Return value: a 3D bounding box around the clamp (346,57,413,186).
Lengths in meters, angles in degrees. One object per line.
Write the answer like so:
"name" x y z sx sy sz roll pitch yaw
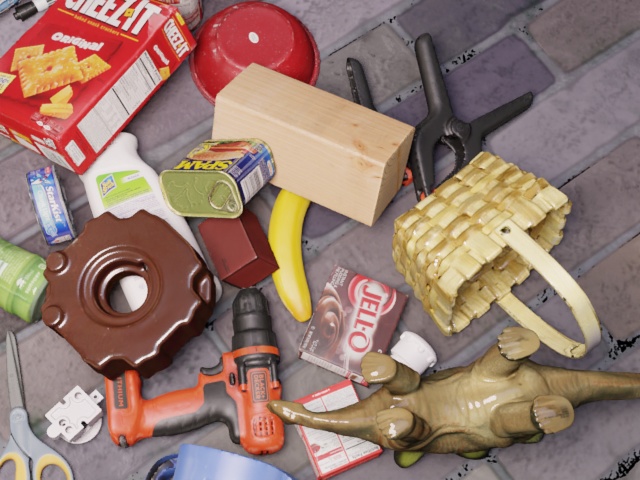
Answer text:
"clamp" 0.041 -0.126 1.267 0.120 0.039 0.171 -34 77 -10

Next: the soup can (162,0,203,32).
"soup can" -0.175 -0.299 1.279 0.068 0.102 0.068 2 70 -4

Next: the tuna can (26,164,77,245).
"tuna can" -0.297 -0.038 1.179 0.033 0.086 0.086 -17 72 -9

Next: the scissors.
"scissors" -0.300 0.197 1.129 0.096 0.016 0.201 6 69 -5

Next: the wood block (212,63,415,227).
"wood block" -0.010 -0.110 1.198 0.206 0.091 0.090 23 42 14

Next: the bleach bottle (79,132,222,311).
"bleach bottle" -0.201 -0.032 1.199 0.102 0.068 0.251 -20 71 -12

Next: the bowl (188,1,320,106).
"bowl" -0.078 -0.230 1.287 0.162 0.055 0.162 1 69 -4

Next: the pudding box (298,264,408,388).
"pudding box" 0.036 0.095 1.184 0.090 0.039 0.113 23 69 3

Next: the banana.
"banana" -0.025 -0.006 1.217 0.069 0.037 0.197 12 69 1

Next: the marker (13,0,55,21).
"marker" -0.322 -0.302 1.311 0.121 0.020 0.020 -33 76 -15

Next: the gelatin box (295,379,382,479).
"gelatin box" 0.015 0.204 1.147 0.073 0.030 0.089 -21 72 -14

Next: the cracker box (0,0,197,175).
"cracker box" -0.273 -0.196 1.219 0.164 0.072 0.213 26 68 30

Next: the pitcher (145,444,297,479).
"pitcher" -0.117 0.328 1.047 0.145 0.149 0.242 21 72 -13

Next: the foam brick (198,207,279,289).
"foam brick" -0.091 0.007 1.185 0.053 0.051 0.078 -33 64 16

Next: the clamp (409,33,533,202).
"clamp" 0.151 -0.136 1.262 0.164 0.036 0.210 33 67 -9

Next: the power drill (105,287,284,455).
"power drill" -0.135 0.144 1.141 0.187 0.057 0.184 -5 67 -6

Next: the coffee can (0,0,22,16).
"coffee can" -0.398 -0.317 1.265 0.140 0.103 0.103 -41 78 -17

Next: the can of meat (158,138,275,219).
"can of meat" -0.110 -0.069 1.167 0.102 0.057 0.083 3 32 30
